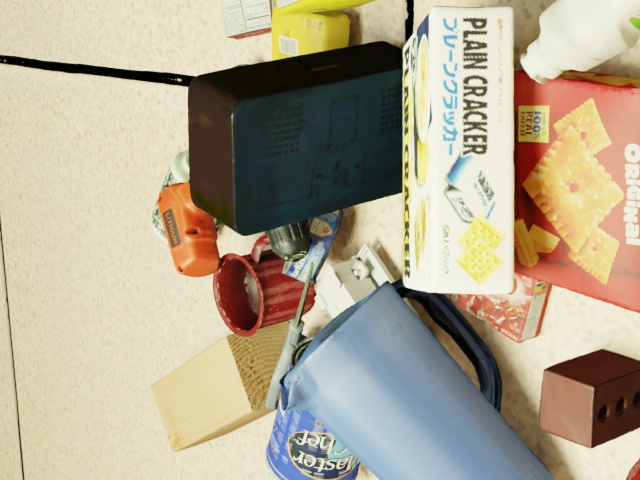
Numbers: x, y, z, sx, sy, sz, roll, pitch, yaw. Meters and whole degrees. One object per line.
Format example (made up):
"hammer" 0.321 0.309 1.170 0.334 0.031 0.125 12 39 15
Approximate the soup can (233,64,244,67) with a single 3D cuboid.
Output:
"soup can" -0.088 -0.133 1.170 0.068 0.068 0.102 58 138 23

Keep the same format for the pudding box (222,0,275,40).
"pudding box" -0.068 -0.274 1.130 0.090 0.039 0.113 3 104 50

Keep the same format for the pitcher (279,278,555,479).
"pitcher" 0.096 0.156 0.940 0.149 0.145 0.243 -44 88 14

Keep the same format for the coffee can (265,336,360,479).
"coffee can" 0.005 0.184 1.108 0.103 0.102 0.140 43 133 36

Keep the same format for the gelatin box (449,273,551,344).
"gelatin box" 0.158 0.038 0.939 0.089 0.030 0.073 34 124 41

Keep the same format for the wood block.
"wood block" -0.108 0.175 1.262 0.206 0.090 0.091 -36 72 50

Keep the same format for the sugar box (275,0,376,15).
"sugar box" 0.035 -0.234 0.939 0.176 0.093 0.048 11 112 64

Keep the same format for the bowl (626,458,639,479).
"bowl" 0.284 0.239 0.818 0.162 0.055 0.162 17 112 48

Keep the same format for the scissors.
"scissors" -0.021 0.090 1.122 0.016 0.096 0.202 21 117 7

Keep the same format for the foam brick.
"foam brick" 0.219 0.125 0.848 0.051 0.078 0.053 19 114 49

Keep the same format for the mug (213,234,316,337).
"mug" -0.057 0.042 1.168 0.093 0.081 0.117 36 126 40

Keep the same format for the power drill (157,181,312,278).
"power drill" -0.087 -0.033 1.093 0.188 0.057 0.184 -36 61 41

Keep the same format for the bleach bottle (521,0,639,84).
"bleach bottle" 0.229 -0.187 0.706 0.251 0.102 0.068 -38 66 39

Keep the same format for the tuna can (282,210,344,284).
"tuna can" -0.007 0.001 1.094 0.033 0.086 0.086 24 129 -5

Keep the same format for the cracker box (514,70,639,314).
"cracker box" 0.233 -0.035 0.792 0.214 0.071 0.164 20 115 47

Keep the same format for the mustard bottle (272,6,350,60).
"mustard bottle" -0.014 -0.138 1.083 0.096 0.058 0.192 26 119 48
